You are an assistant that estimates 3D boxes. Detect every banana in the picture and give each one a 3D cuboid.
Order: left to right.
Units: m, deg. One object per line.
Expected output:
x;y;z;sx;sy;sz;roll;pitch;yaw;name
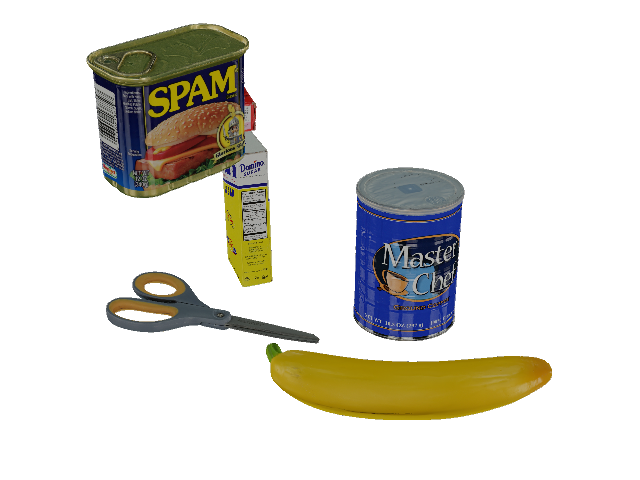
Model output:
0.048;0.089;0.695;0.198;0.037;0.069;4;32;16;banana

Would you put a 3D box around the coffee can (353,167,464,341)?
0.084;0.012;1.041;0.103;0.140;0.103;0;26;0;coffee can

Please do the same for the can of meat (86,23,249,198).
-0.095;-0.084;0.688;0.101;0.084;0.058;-25;40;-36;can of meat

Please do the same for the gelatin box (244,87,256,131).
-0.108;-0.119;0.923;0.089;0.030;0.073;-11;38;-16;gelatin box

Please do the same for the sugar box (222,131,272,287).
-0.093;-0.041;1.326;0.048;0.176;0.093;-11;25;-14;sugar box

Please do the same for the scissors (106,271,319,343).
-0.103;0.064;1.029;0.201;0.016;0.096;3;33;-4;scissors
